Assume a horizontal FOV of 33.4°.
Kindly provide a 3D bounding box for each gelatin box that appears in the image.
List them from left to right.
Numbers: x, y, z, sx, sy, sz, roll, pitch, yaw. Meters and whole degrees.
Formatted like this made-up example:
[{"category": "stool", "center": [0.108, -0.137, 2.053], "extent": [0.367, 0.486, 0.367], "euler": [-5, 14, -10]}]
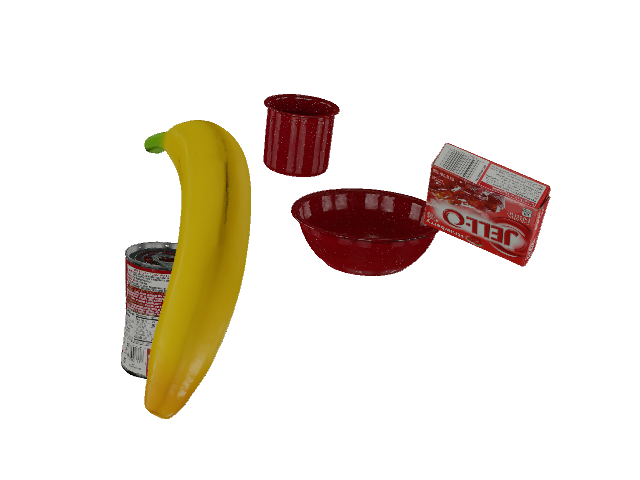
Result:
[{"category": "gelatin box", "center": [0.125, -0.026, 0.813], "extent": [0.089, 0.030, 0.073], "euler": [26, -32, 17]}]

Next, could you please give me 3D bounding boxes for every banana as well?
[{"category": "banana", "center": [-0.064, -0.002, 0.560], "extent": [0.037, 0.198, 0.070], "euler": [23, -50, -28]}]

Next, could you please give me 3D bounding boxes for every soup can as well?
[{"category": "soup can", "center": [-0.133, 0.059, 0.901], "extent": [0.068, 0.102, 0.068], "euler": [5, 16, -2]}]

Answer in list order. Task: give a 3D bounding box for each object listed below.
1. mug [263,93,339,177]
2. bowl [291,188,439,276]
[{"category": "mug", "center": [-0.022, -0.132, 1.326], "extent": [0.093, 0.081, 0.117], "euler": [17, 25, 21]}, {"category": "bowl", "center": [0.049, -0.005, 1.117], "extent": [0.162, 0.055, 0.162], "euler": [3, 20, -1]}]
